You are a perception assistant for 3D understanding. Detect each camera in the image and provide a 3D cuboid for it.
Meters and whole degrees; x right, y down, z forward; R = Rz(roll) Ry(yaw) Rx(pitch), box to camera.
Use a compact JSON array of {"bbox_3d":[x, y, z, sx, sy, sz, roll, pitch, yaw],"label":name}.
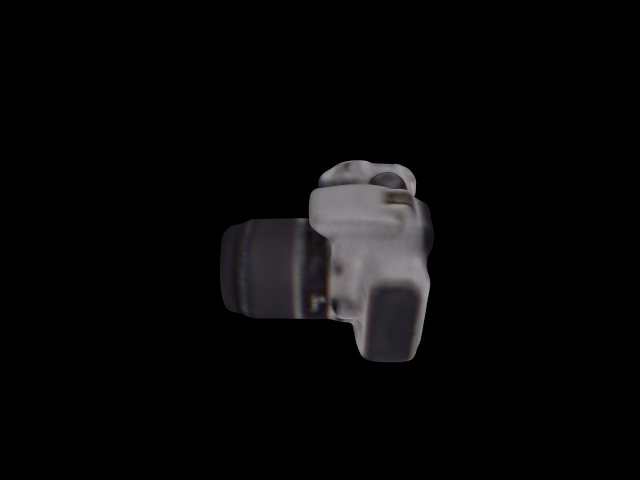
[{"bbox_3d":[0.004,0.001,0.400,0.137,0.101,0.143,0,39,0],"label":"camera"}]
